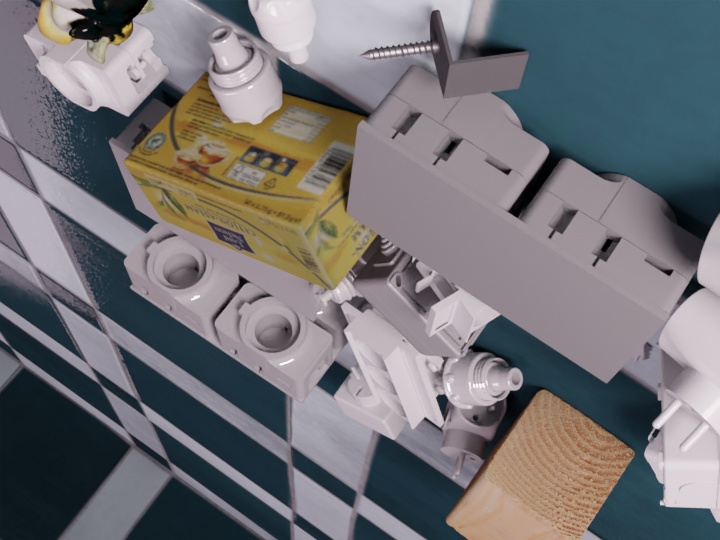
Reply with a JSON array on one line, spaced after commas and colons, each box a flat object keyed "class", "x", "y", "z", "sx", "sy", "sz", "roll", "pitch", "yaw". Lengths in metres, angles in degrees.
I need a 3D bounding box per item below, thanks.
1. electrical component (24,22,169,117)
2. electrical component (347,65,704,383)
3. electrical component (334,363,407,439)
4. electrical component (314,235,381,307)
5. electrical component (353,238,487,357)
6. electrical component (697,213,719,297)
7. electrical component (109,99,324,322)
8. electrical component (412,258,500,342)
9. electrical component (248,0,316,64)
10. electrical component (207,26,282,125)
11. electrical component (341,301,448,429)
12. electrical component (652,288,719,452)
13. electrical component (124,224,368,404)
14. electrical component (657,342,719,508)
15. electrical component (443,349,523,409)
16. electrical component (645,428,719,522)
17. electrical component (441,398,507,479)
[{"class": "electrical component", "x": -0.198, "y": -0.157, "z": 0.797, "sx": 0.089, "sy": 0.055, "sz": 0.050, "roll": 27, "pitch": 157, "yaw": 25}, {"class": "electrical component", "x": 0.088, "y": -0.027, "z": 0.606, "sx": 0.186, "sy": 0.060, "sz": 0.105, "roll": 34, "pitch": 159, "yaw": 10}, {"class": "electrical component", "x": 0.011, "y": 0.117, "z": 1.050, "sx": 0.066, "sy": 0.047, "sz": 0.076, "roll": 23, "pitch": 155, "yaw": 33}, {"class": "electrical component", "x": 0.000, "y": 0.000, "z": 0.788, "sx": 0.040, "sy": 0.078, "sz": 0.040, "roll": 44, "pitch": 159, "yaw": 22}, {"class": "electrical component", "x": 0.042, "y": 0.009, "z": 0.752, "sx": 0.096, "sy": 0.061, "sz": 0.061, "roll": 45, "pitch": 158, "yaw": -20}, {"class": "electrical component", "x": 0.199, "y": -0.010, "z": 0.489, "sx": 0.077, "sy": 0.043, "sz": 0.079, "roll": 24, "pitch": 155, "yaw": 30}, {"class": "electrical component", "x": -0.098, "y": -0.050, "z": 0.853, "sx": 0.186, "sy": 0.060, "sz": 0.105, "roll": 32, "pitch": 158, "yaw": 15}, {"class": "electrical component", "x": 0.071, "y": 0.003, "z": 0.689, "sx": 0.063, "sy": 0.081, "sz": 0.042, "roll": 55, "pitch": 164, "yaw": 18}, {"class": "electrical component", "x": -0.041, "y": -0.141, "z": 0.612, "sx": 0.035, "sy": 0.035, "sz": 0.061, "roll": 28, "pitch": 160, "yaw": 24}, {"class": "electrical component", "x": -0.077, "y": -0.127, "z": 0.686, "sx": 0.043, "sy": 0.043, "sz": 0.062, "roll": 22, "pitch": 153, "yaw": 35}, {"class": "electrical component", "x": 0.037, "y": 0.069, "z": 0.879, "sx": 0.079, "sy": 0.063, "sz": 0.121, "roll": 34, "pitch": 160, "yaw": 31}, {"class": "electrical component", "x": 0.192, "y": 0.062, "z": 0.577, "sx": 0.077, "sy": 0.079, "sz": 0.043, "roll": 43, "pitch": 180, "yaw": 32}, {"class": "electrical component", "x": -0.095, "y": 0.013, "z": 0.921, "sx": 0.186, "sy": 0.105, "sz": 0.060, "roll": 32, "pitch": 158, "yaw": 13}, {"class": "electrical component", "x": 0.206, "y": 0.084, "z": 0.627, "sx": 0.061, "sy": 0.096, "sz": 0.061, "roll": -1, "pitch": 146, "yaw": 15}, {"class": "electrical component", "x": 0.100, "y": 0.086, "z": 0.850, "sx": 0.062, "sy": 0.048, "sz": 0.048, "roll": -7, "pitch": 133, "yaw": 49}, {"class": "electrical component", "x": 0.233, "y": 0.130, "z": 0.733, "sx": 0.064, "sy": 0.042, "sz": 0.081, "roll": 18, "pitch": 152, "yaw": 47}, {"class": "electrical component", "x": 0.092, "y": 0.140, "z": 0.925, "sx": 0.044, "sy": 0.079, "sz": 0.077, "roll": 18, "pitch": 157, "yaw": 2}]
